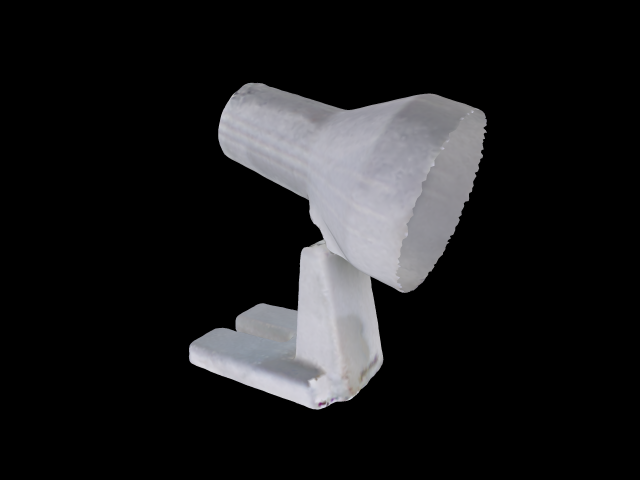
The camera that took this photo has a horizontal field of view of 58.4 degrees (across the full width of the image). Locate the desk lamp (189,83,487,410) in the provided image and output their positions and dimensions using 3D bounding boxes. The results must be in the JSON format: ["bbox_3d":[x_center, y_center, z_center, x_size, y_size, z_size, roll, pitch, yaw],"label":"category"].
[{"bbox_3d":[0.004,0.001,0.400,0.202,0.214,0.118,9,19,29],"label":"desk lamp"}]
